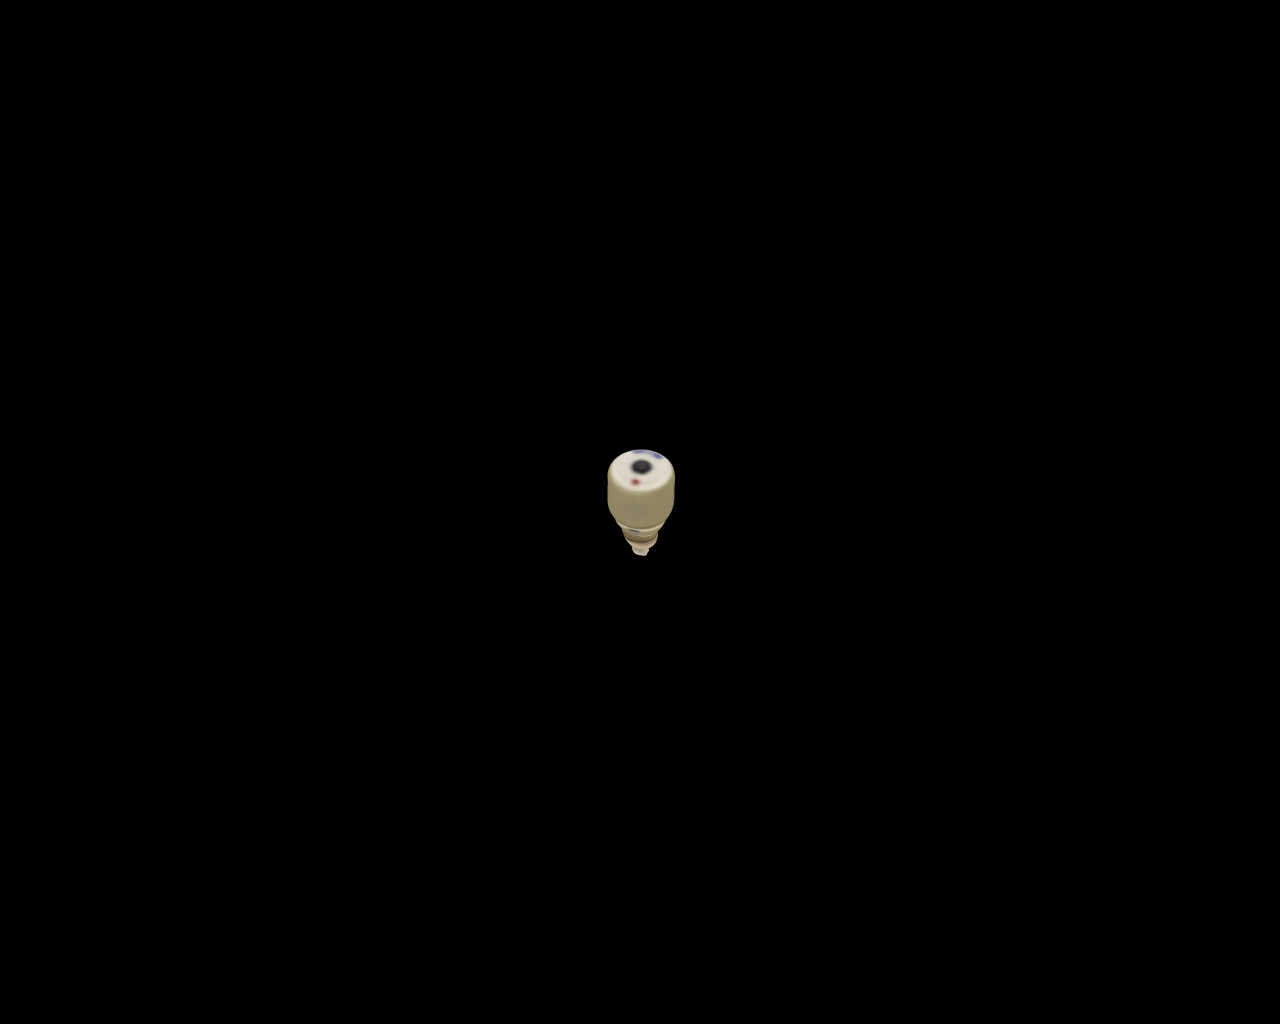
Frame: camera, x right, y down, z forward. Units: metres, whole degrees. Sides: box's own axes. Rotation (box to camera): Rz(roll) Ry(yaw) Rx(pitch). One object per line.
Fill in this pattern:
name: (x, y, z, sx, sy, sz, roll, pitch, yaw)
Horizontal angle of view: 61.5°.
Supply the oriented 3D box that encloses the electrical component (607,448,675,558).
electrical component: (0.001, -0.003, 0.650, 0.040, 0.040, 0.078, 0, -44, 0)
